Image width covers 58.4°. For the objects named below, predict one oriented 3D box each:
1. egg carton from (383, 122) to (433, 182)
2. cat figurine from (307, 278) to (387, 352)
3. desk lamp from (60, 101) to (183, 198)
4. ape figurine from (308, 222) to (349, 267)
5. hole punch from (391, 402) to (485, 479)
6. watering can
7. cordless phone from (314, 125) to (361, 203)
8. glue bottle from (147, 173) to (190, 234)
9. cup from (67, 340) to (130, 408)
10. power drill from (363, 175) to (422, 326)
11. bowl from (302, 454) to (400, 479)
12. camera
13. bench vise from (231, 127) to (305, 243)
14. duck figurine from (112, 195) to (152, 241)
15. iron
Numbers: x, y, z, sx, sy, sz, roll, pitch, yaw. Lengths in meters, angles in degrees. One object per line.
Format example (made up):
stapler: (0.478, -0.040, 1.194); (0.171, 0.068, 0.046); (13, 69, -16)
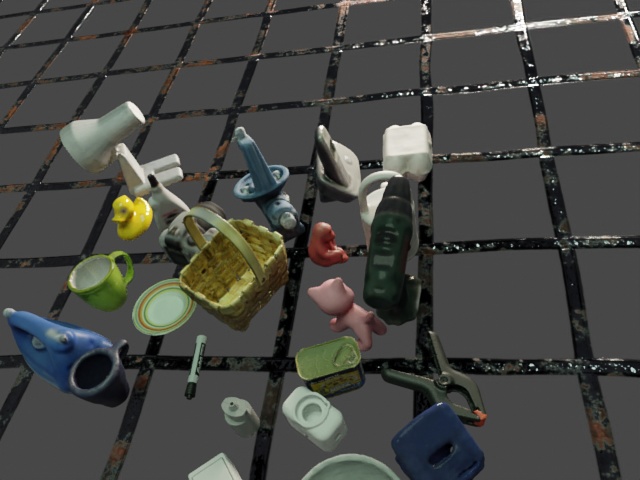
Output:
egg carton: (0.189, -0.189, 1.235); (0.107, 0.069, 0.150); (-5, 49, 11)
cat figurine: (0.045, 0.115, 0.976); (0.127, 0.118, 0.067); (27, 61, 32)
desk lamp: (-0.453, -0.207, 1.320); (0.203, 0.214, 0.117); (-22, 48, -5)
ape figurine: (0.010, 0.004, 1.099); (0.076, 0.092, 0.078); (-7, 48, 9)
hole punch: (0.167, 0.299, 0.802); (0.109, 0.091, 0.100); (-33, 50, -14)
watering can: (0.126, -0.043, 1.041); (0.101, 0.194, 0.172); (-24, 48, -6)
cordless phone: (0.027, -0.180, 1.191); (0.094, 0.185, 0.147); (-9, 48, 7)
glue bottle: (-0.322, -0.073, 1.197); (0.078, 0.173, 0.037); (-30, 49, -12)
cup: (-0.363, 0.237, 0.992); (0.091, 0.095, 0.118); (20, 57, 29)
power drill: (0.124, 0.037, 0.962); (0.075, 0.209, 0.229); (2, 51, 17)
bowl: (0.044, 0.383, 0.772); (0.167, 0.075, 0.167); (-7, 48, 9)
camera: (-0.242, -0.017, 1.176); (0.142, 0.101, 0.137); (14, 55, 25)
bench vise: (-0.099, -0.114, 1.143); (0.206, 0.220, 0.122); (32, 64, 34)
duck figurine: (-0.425, -0.062, 1.274); (0.077, 0.086, 0.104); (6, 52, 19)
iron: (-0.506, 0.177, 1.049); (0.257, 0.142, 0.119); (16, 56, 26)
